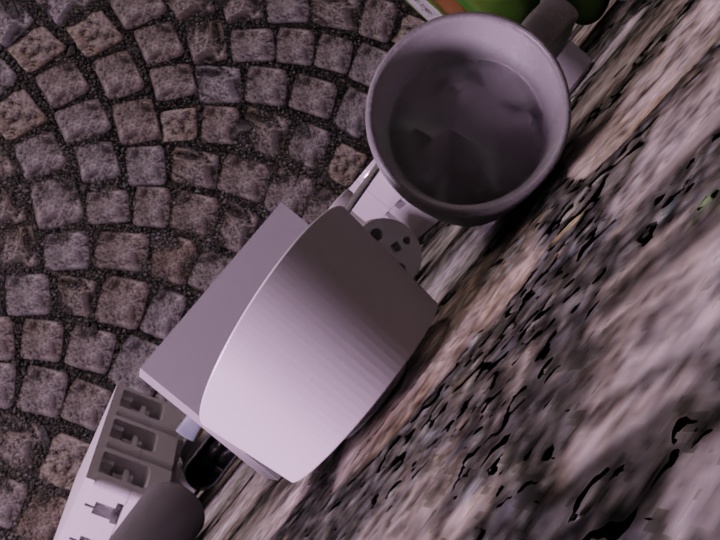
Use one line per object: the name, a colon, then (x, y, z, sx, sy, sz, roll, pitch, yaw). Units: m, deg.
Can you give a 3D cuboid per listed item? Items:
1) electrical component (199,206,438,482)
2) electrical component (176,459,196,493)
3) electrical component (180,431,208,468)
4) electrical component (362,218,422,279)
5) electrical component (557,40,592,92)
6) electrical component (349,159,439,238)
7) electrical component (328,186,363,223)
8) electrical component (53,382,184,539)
electrical component: (-0.018, 0.030, 0.417, 0.099, 0.064, 0.099, -50, 3, 4)
electrical component: (-0.177, 0.194, 0.884, 0.099, 0.048, 0.100, -51, 3, -10)
electrical component: (-0.114, 0.132, 0.820, 0.046, 0.040, 0.040, -54, 1, 28)
electrical component: (0.007, -0.002, 0.624, 0.045, 0.045, 0.055, -52, 4, -27)
electrical component: (0.089, -0.127, 0.669, 0.052, 0.074, 0.138, -50, 3, 0)
electrical component: (0.062, -0.097, 0.805, 0.150, 0.062, 0.089, -51, 3, -20)
electrical component: (-0.013, -0.019, 0.924, 0.099, 0.064, 0.099, -50, 3, 4)
electrical component: (-0.167, 0.156, 0.752, 0.150, 0.062, 0.089, -105, 40, -72)
